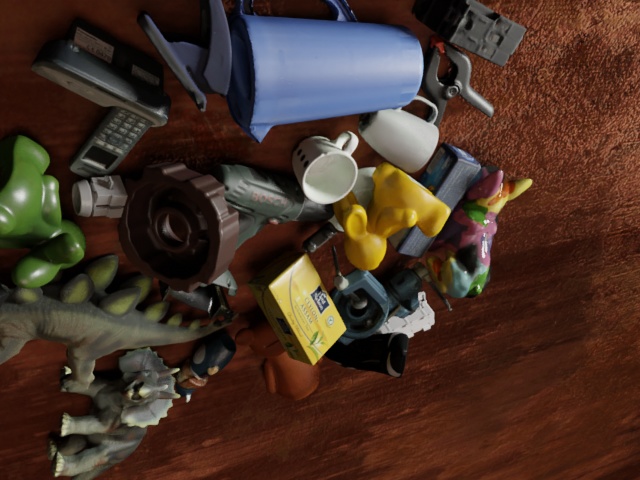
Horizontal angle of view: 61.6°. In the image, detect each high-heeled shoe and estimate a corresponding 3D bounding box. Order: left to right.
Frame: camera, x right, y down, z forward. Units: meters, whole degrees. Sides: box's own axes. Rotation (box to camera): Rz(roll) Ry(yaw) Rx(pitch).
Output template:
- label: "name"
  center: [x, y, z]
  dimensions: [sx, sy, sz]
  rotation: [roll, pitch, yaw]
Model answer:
- label: "high-heeled shoe"
  center: [0.084, 0.210, 1.026]
  dimensions: [0.145, 0.086, 0.248]
  rotation: [11, 161, 1]

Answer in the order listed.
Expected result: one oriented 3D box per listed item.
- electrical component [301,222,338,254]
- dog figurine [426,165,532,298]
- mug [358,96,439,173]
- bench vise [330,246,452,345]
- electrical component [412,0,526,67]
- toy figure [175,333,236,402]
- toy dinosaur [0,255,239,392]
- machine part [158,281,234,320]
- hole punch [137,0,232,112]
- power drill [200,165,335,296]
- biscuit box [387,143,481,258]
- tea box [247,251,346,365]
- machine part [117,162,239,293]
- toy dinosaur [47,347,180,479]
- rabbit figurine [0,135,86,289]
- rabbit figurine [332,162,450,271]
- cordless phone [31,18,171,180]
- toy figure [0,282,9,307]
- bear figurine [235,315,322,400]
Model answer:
- label: "electrical component"
  center: [-0.002, -0.003, 0.872]
  dimensions: [0.063, 0.094, 0.021]
  rotation: [-38, 97, 1]
- label: "dog figurine"
  center: [0.280, -0.023, 0.945]
  dimensions: [0.108, 0.192, 0.219]
  rotation: [11, 136, -25]
- label: "mug"
  center: [0.119, -0.167, 0.807]
  dimensions: [0.107, 0.081, 0.109]
  rotation: [22, 123, -22]
- label: "bench vise"
  center: [0.097, 0.101, 0.980]
  dimensions: [0.224, 0.129, 0.240]
  rotation: [-28, 147, 12]
- label: "electrical component"
  center: [0.207, -0.291, 0.728]
  dimensions: [0.134, 0.115, 0.058]
  rotation: [9, 126, -32]
- label: "toy figure"
  center: [-0.217, 0.230, 0.978]
  dimensions: [0.154, 0.064, 0.058]
  rotation: [-43, 97, 16]
- label: "toy dinosaur"
  center: [-0.341, 0.124, 0.804]
  dimensions: [0.471, 0.105, 0.198]
  rotation: [18, 113, -45]
- label: "machine part"
  center: [-0.195, 0.081, 0.845]
  dimensions: [0.039, 0.084, 0.138]
  rotation: [-36, 146, 17]
- label: "hole punch"
  center: [-0.137, -0.221, 0.611]
  dimensions: [0.092, 0.142, 0.115]
  rotation: [-32, 122, -5]
- label: "power drill"
  center: [-0.104, -0.011, 0.826]
  dimensions: [0.207, 0.086, 0.232]
  rotation: [-46, 140, 19]
- label: "biscuit box"
  center: [0.195, -0.066, 0.940]
  dimensions: [0.063, 0.059, 0.202]
  rotation: [13, 120, -32]
- label: "tea box"
  center: [-0.037, 0.114, 0.908]
  dimensions: [0.098, 0.068, 0.169]
  rotation: [-43, 117, -31]
- label: "machine part"
  center: [-0.191, -0.018, 0.728]
  dimensions: [0.056, 0.179, 0.179]
  rotation: [-38, 156, -59]
- label: "toy dinosaur"
  center: [-0.370, 0.331, 0.954]
  dimensions: [0.192, 0.131, 0.404]
  rotation: [6, 129, -29]
- label: "rabbit figurine"
  center: [-0.345, -0.020, 0.664]
  dimensions: [0.121, 0.159, 0.170]
  rotation: [-39, 143, -7]
- label: "rabbit figurine"
  center: [0.096, -0.027, 0.853]
  dimensions: [0.162, 0.122, 0.173]
  rotation: [23, 112, -32]
- label: "cordless phone"
  center: [-0.279, -0.149, 0.639]
  dimensions: [0.146, 0.089, 0.184]
  rotation: [23, 133, -38]
- label: "toy figure"
  center: [-0.446, 0.012, 0.635]
  dimensions: [0.180, 0.082, 0.089]
  rotation: [46, 68, -4]
- label: "bear figurine"
  center: [-0.080, 0.204, 1.004]
  dimensions: [0.120, 0.132, 0.195]
  rotation: [-36, 114, -9]
